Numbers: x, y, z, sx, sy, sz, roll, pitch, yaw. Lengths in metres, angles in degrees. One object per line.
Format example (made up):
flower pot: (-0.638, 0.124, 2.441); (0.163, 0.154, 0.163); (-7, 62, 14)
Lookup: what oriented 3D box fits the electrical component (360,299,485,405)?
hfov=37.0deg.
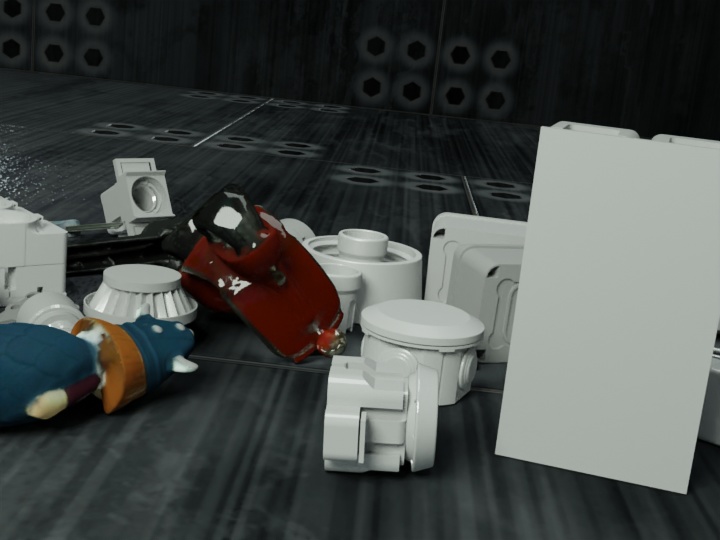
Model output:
electrical component: (0.039, 0.052, 0.702); (0.080, 0.051, 0.080); (6, 14, -1)

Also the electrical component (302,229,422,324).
electrical component: (0.000, 0.000, 0.878); (0.108, 0.060, 0.108); (6, 14, -1)

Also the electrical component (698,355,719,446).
electrical component: (0.236, 0.077, 0.692); (0.076, 0.047, 0.083); (17, 17, 38)

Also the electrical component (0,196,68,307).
electrical component: (-0.300, -0.022, 0.835); (0.089, 0.061, 0.150); (-5, 17, -39)

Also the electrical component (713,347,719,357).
electrical component: (0.226, 0.054, 0.789); (0.079, 0.043, 0.077); (12, 15, 22)

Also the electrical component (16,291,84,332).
electrical component: (-0.189, 0.041, 0.671); (0.040, 0.040, 0.078); (-1, 15, -27)

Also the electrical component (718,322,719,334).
electrical component: (0.256, 0.018, 0.912); (0.150, 0.061, 0.089); (0, 15, -25)

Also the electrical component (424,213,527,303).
electrical component: (0.113, -0.001, 0.896); (0.113, 0.078, 0.057); (7, 17, 6)

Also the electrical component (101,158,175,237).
electrical component: (-0.213, -0.063, 1.020); (0.042, 0.081, 0.064); (-5, -11, -42)

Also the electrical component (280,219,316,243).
electrical component: (-0.070, -0.012, 0.915); (0.055, 0.055, 0.047); (12, 18, 25)

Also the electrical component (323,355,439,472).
electrical component: (0.012, 0.077, 0.573); (0.057, 0.058, 0.078); (3, 13, 2)

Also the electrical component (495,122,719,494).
electrical component: (0.145, 0.017, 0.602); (0.105, 0.186, 0.060); (10, 14, 15)

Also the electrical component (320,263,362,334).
electrical component: (-0.020, 0.021, 0.811); (0.040, 0.046, 0.040); (6, 14, -1)

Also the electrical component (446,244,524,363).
electrical component: (0.125, 0.023, 0.802); (0.113, 0.078, 0.057); (1, 18, -22)
